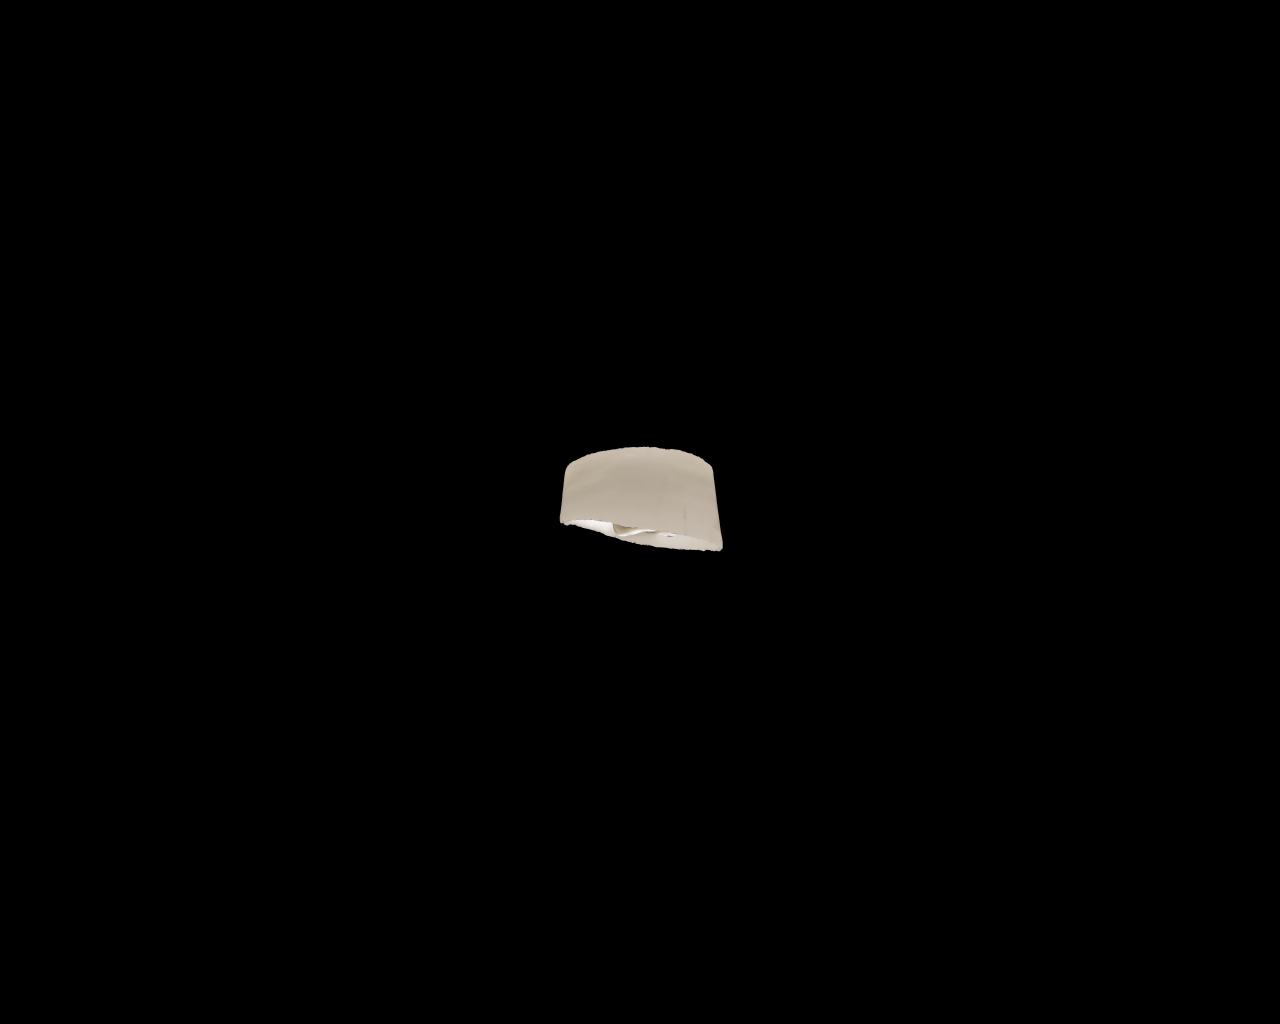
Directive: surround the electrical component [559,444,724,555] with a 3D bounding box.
[{"bbox_3d":[0.001,-0.003,0.650,0.099,0.064,0.099,0,-16,0],"label":"electrical component"}]
